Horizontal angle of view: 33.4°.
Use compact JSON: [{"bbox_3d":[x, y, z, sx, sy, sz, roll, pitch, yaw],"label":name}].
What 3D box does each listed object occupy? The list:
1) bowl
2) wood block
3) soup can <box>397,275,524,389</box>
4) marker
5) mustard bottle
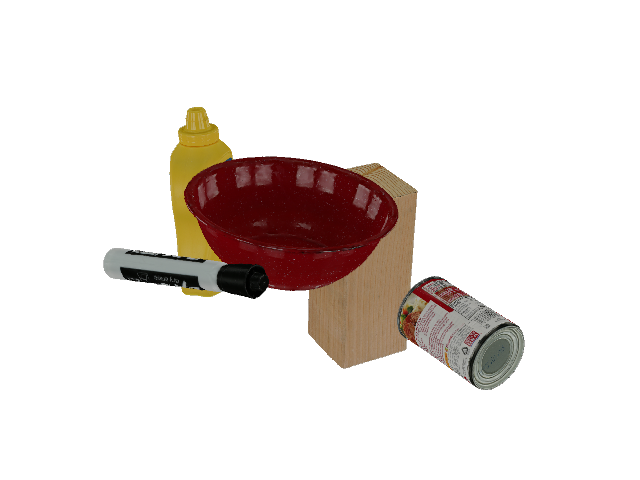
[{"bbox_3d":[-0.024,-0.008,0.811,0.162,0.055,0.162,5,27,-3],"label":"bowl"},{"bbox_3d":[0.044,0.029,1.215,0.090,0.206,0.090,-13,31,-25],"label":"wood block"},{"bbox_3d":[0.129,0.084,0.981,0.068,0.068,0.102,0,23,-40],"label":"soup can"},{"bbox_3d":[-0.078,0.018,0.611,0.121,0.020,0.020,6,3,38],"label":"marker"},{"bbox_3d":[-0.120,-0.045,1.110,0.058,0.192,0.096,6,26,21],"label":"mustard bottle"}]
